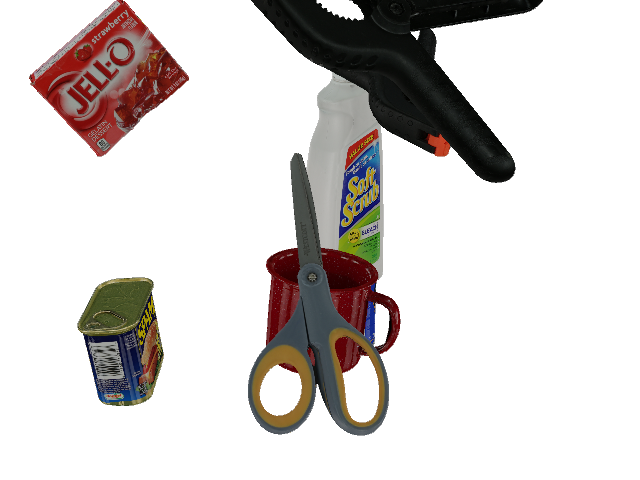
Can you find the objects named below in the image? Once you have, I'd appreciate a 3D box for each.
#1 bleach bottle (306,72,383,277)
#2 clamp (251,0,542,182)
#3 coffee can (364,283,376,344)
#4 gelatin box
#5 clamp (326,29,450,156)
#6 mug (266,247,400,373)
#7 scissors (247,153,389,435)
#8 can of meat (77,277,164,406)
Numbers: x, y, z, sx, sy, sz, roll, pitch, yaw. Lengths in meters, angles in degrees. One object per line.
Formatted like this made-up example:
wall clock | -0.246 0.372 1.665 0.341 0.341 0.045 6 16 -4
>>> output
bleach bottle | 0.022 -0.069 1.145 0.102 0.251 0.068 -21 31 -38
clamp | 0.045 -0.128 0.676 0.209 0.164 0.036 15 -31 -12
coffee can | 0.029 0.079 1.517 0.103 0.140 0.103 0 22 0
gelatin box | -0.152 -0.117 0.768 0.089 0.073 0.030 -41 26 -1
clamp | 0.061 -0.133 0.910 0.120 0.039 0.171 -8 41 -9
mug | 0.009 0.062 0.886 0.117 0.081 0.093 11 21 13
scissors | -0.020 0.039 0.690 0.096 0.202 0.016 -21 -26 -6
can of meat | -0.184 0.095 1.006 0.057 0.084 0.102 -4 25 5
